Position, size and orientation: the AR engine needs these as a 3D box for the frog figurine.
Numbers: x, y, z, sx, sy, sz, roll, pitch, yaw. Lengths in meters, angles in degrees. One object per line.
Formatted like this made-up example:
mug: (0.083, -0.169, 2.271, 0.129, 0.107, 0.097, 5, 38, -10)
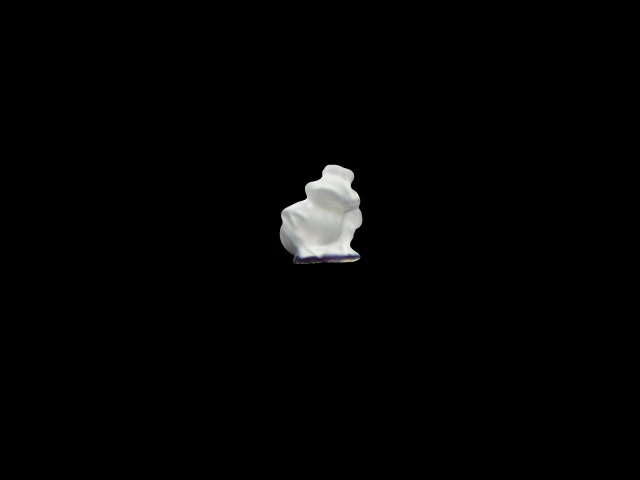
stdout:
frog figurine: (0.003, -0.043, 0.850, 0.137, 0.160, 0.122, 0, -1, -4)
